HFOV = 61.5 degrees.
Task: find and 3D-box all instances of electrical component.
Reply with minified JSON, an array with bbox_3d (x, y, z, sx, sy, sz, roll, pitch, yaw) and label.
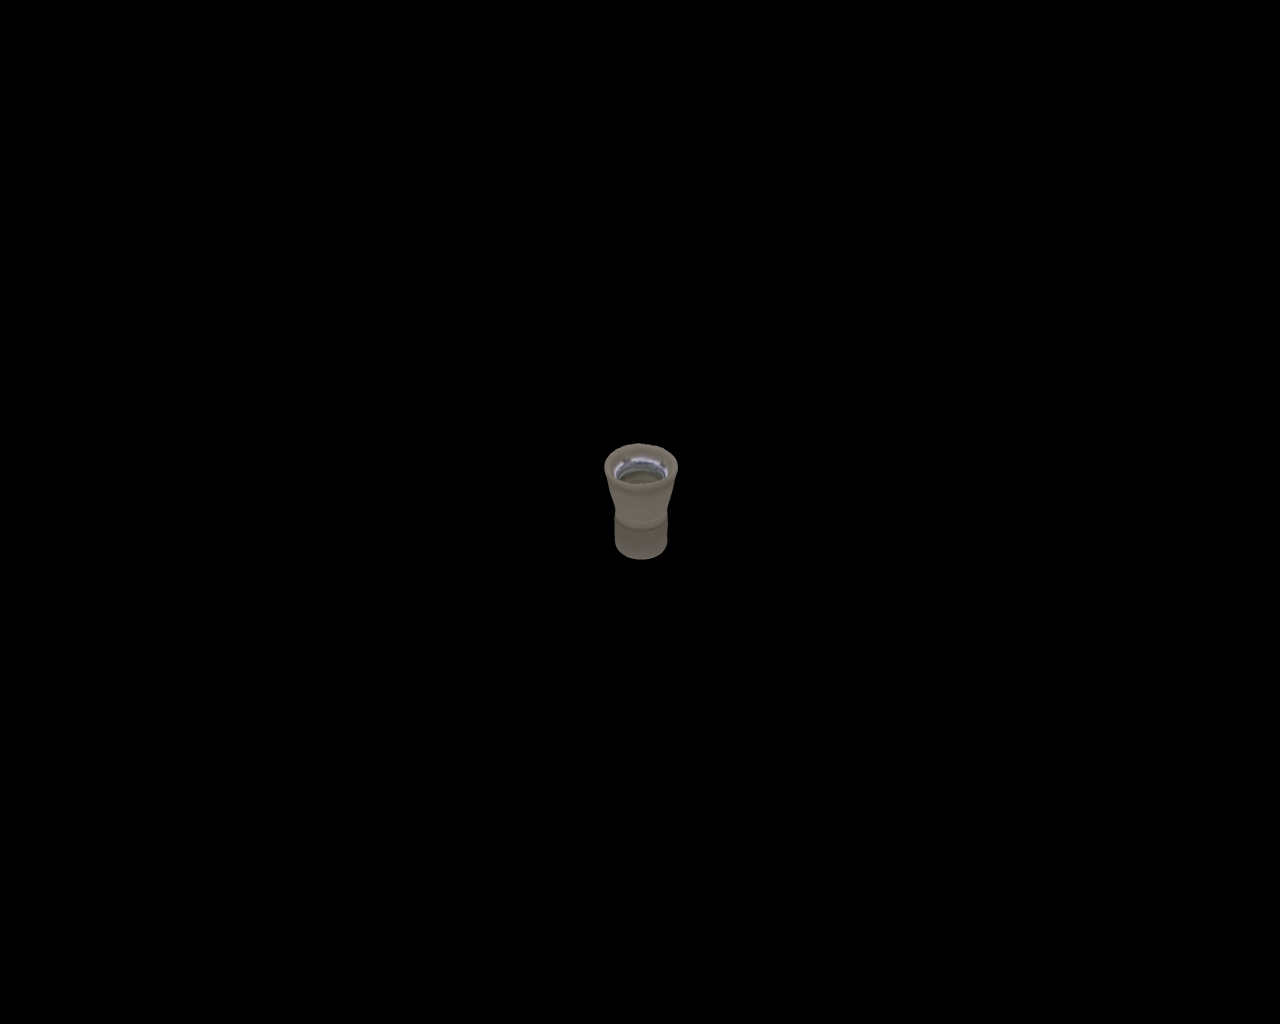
[{"bbox_3d":[0.001,-0.003,0.650,0.044,0.065,0.044,0,36,0],"label":"electrical component"}]
